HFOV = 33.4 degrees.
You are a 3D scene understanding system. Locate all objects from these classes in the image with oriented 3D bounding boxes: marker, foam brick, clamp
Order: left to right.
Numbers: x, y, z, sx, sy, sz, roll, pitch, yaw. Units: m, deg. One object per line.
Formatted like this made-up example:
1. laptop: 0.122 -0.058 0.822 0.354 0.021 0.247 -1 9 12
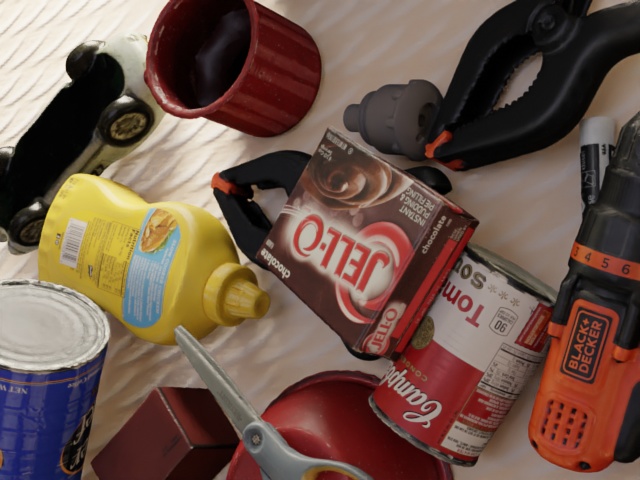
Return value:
1. foam brick: -0.100 0.141 0.700 0.078 0.051 0.053 -48 59 19
2. clamp: -0.004 0.001 0.667 0.172 0.039 0.120 15 85 39
3. clamp: 0.140 -0.109 0.573 0.210 0.036 0.165 -51 42 19
4. marker: 0.149 -0.005 0.569 0.020 0.020 0.121 -5 78 35

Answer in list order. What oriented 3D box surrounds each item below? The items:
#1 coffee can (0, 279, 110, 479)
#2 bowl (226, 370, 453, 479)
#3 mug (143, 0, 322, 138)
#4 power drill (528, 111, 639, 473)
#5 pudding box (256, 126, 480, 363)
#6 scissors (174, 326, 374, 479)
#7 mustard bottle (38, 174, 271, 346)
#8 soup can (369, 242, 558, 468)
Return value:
1. coffee can: -0.204 0.112 0.721 0.103 0.102 0.140 37 124 35
2. bowl: -0.003 0.156 0.625 0.162 0.055 0.162 -8 77 35
3. mug: -0.062 -0.112 0.702 0.117 0.081 0.093 -11 75 34
4. power drill: 0.198 0.044 0.483 0.188 0.057 0.184 21 104 34
5. pudding box: 0.023 0.000 0.587 0.090 0.039 0.114 -60 39 8
6. scissors: -0.036 0.134 0.606 0.202 0.016 0.096 29 98 36
7. mustard bottle: -0.110 0.019 0.725 0.192 0.058 0.096 17 92 37
8. soup can: 0.081 0.061 0.574 0.069 0.068 0.102 37 102 35
